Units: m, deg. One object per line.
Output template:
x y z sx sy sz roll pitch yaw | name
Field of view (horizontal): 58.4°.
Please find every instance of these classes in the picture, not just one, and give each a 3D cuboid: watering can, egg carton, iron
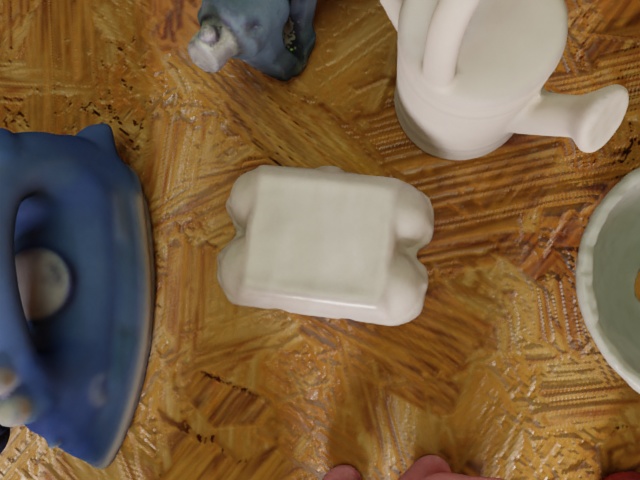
0.104 -0.121 0.351 0.172 0.194 0.101 20 85 9 | watering can
0.004 0.001 0.408 0.150 0.069 0.107 6 83 7 | egg carton
-0.190 0.037 0.389 0.118 0.141 0.258 -11 81 5 | iron

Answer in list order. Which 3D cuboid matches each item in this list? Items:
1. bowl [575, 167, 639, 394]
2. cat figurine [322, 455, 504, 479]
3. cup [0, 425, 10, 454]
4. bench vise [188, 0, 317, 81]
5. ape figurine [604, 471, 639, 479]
0.244 0.029 0.374 0.167 0.075 0.167 -1 82 6 | bowl
0.057 0.179 0.353 0.127 0.118 0.067 -13 81 5 | cat figurine
-0.257 0.138 0.406 0.117 0.095 0.091 -17 80 4 | cup
-0.017 -0.210 0.364 0.121 0.220 0.207 12 83 8 | bench vise
0.211 0.184 0.347 0.078 0.092 0.076 -29 80 2 | ape figurine
